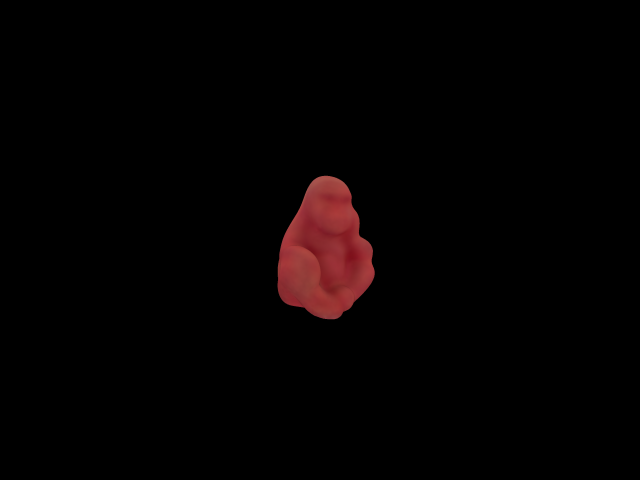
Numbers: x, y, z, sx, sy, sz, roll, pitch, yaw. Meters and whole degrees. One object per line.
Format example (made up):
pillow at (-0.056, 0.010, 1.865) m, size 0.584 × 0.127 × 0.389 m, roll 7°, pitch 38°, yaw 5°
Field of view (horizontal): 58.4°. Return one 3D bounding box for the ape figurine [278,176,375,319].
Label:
ape figurine at (0.004, 0.001, 0.400) m, size 0.078 × 0.092 × 0.076 m, roll -4°, pitch 8°, yaw -27°
